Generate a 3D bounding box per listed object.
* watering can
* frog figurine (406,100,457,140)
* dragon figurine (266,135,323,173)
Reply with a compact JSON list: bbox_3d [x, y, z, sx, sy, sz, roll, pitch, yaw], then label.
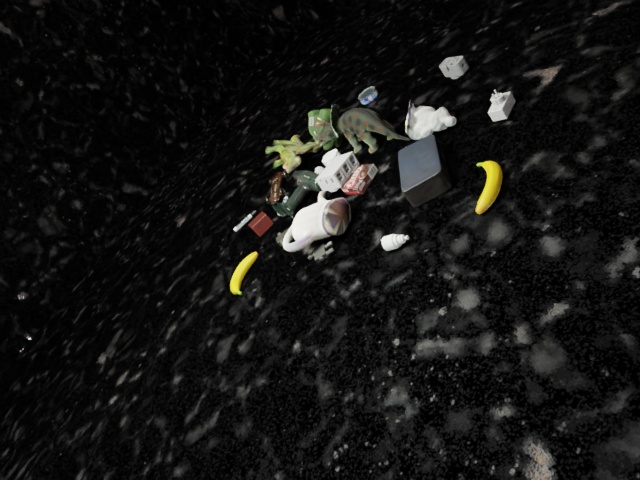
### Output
[{"bbox_3d":[0.005,-0.085,1.684,0.222,0.102,0.355,-15,29,38],"label":"watering can"},{"bbox_3d":[0.364,-0.385,1.688,0.159,0.120,0.140,10,37,11],"label":"frog figurine"},{"bbox_3d":[-0.082,-0.394,2.228,0.242,0.120,0.419,-1,32,25],"label":"dragon figurine"}]
